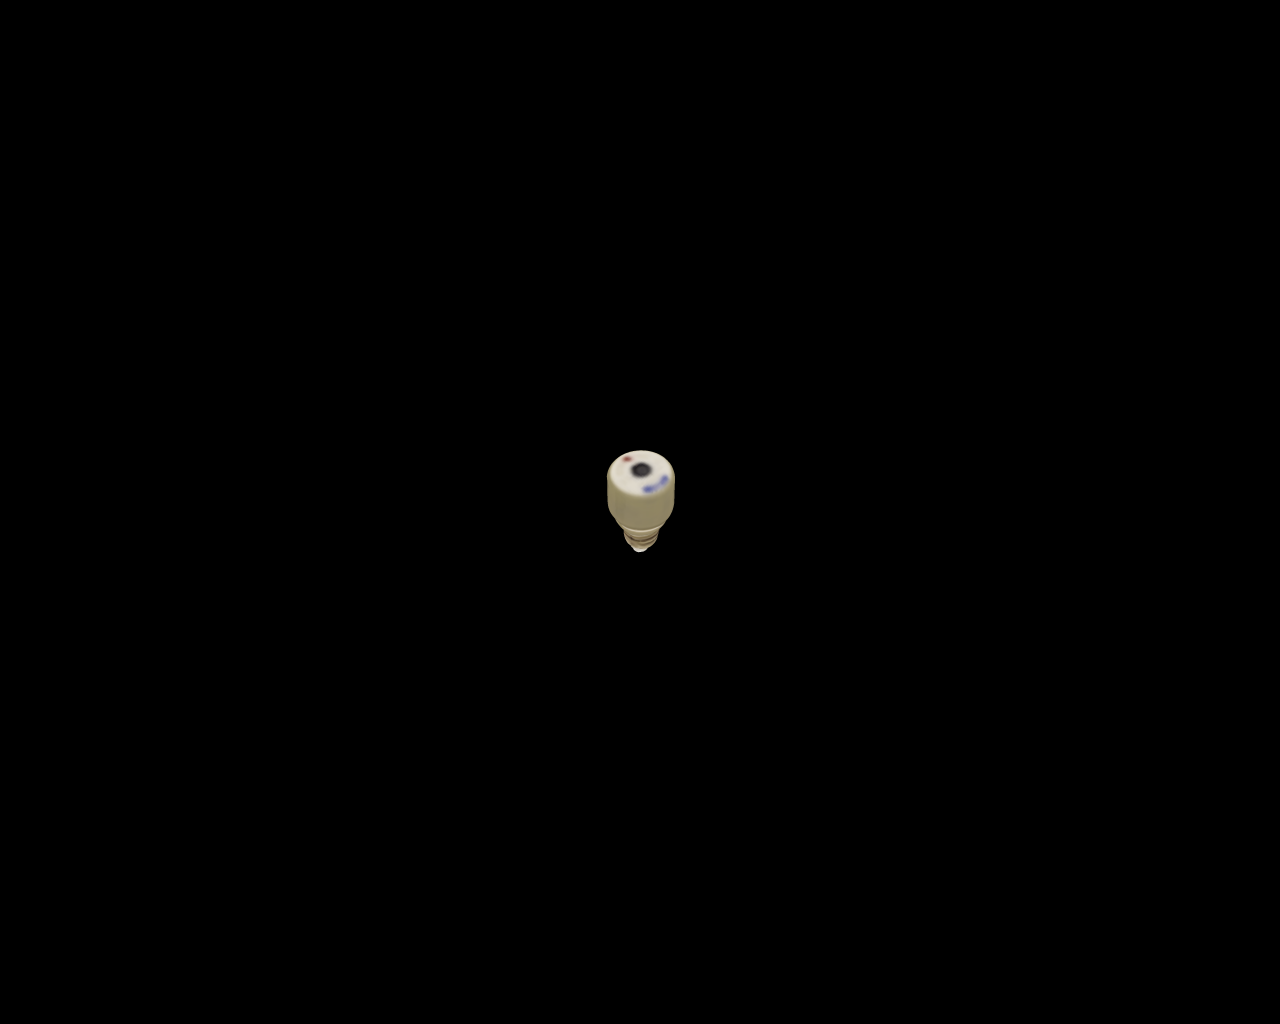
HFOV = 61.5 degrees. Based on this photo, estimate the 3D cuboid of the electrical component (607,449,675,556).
[{"bbox_3d":[0.001,-0.003,0.650,0.040,0.040,0.078,0,-41,0],"label":"electrical component"}]
